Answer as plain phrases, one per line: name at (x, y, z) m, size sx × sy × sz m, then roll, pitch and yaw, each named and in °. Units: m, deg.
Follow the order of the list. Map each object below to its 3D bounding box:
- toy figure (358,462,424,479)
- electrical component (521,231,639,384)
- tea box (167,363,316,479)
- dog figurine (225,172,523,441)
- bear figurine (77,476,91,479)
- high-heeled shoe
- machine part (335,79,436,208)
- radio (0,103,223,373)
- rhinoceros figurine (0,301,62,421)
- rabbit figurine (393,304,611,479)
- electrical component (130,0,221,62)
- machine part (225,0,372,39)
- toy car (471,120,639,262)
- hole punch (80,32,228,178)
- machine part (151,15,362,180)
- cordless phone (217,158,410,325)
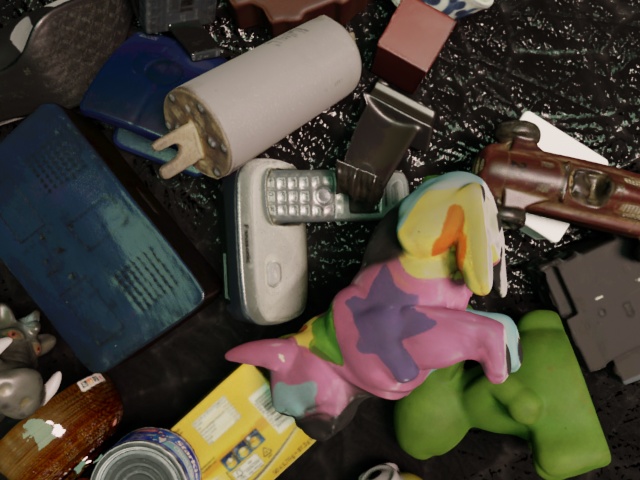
toy figure at (0.030, 0.282, 0.489) m, size 0.180 × 0.082 × 0.089 m, roll -43°, pitch 99°, yaw -4°
electrical component at (0.272, 0.059, 0.498) m, size 0.115 × 0.058 × 0.134 m, roll -26°, pitch 88°, yaw 3°
tea box at (-0.091, 0.194, 0.498) m, size 0.169 × 0.068 × 0.098 m, roll -41°, pitch 87°, yaw 2°
dog figurine at (0.035, 0.055, 0.421) m, size 0.219 × 0.108 × 0.191 m, roll -10°, pitch 84°, yaw 22°
bear figurine at (-0.189, 0.316, 0.474) m, size 0.120 × 0.132 × 0.196 m, roll -42°, pitch 84°, yaw 27°
high-heeled shoe at (-0.301, -0.174, 0.525) m, size 0.145 × 0.086 × 0.249 m, roll 30°, pitch 67°, yaw 34°
machine part at (0.058, -0.090, 0.490) m, size 0.084 × 0.039 × 0.139 m, roll 35°, pitch 57°, yaw -3°
radio at (-0.213, 0.001, 0.503) m, size 0.131 × 0.073 × 0.229 m, roll -39°, pitch 87°, yaw 1°
rhinoceros figurine at (-0.280, 0.104, 0.458) m, size 0.112 × 0.191 × 0.073 m, roll -47°, pitch 123°, yaw -19°
rabbit figurine at (0.140, 0.136, 0.474) m, size 0.170 × 0.121 × 0.159 m, roll -18°, pitch 85°, yaw 16°
electrical component at (-0.132, -0.219, 0.487) m, size 0.075 × 0.047 × 0.119 m, roll -22°, pitch 64°, yaw -28°
machine part at (-0.026, -0.281, 0.511) m, size 0.179 × 0.056 × 0.179 m, roll 0°, pitch 90°, yaw 0°
toy car at (0.228, -0.038, 0.450) m, size 0.202 × 0.053 × 0.089 m, roll 14°, pitch 80°, yaw 3°
hole punch at (-0.141, -0.131, 0.497) m, size 0.142 × 0.092 × 0.115 m, roll 20°, pitch 86°, yaw 5°
machine part at (-0.042, -0.125, 0.455) m, size 0.079 × 0.079 × 0.243 m, roll 49°, pitch 57°, yaw 1°
cordless phone at (-0.001, -0.001, 0.502) m, size 0.184 × 0.089 × 0.146 m, roll -3°, pitch 89°, yaw -18°
